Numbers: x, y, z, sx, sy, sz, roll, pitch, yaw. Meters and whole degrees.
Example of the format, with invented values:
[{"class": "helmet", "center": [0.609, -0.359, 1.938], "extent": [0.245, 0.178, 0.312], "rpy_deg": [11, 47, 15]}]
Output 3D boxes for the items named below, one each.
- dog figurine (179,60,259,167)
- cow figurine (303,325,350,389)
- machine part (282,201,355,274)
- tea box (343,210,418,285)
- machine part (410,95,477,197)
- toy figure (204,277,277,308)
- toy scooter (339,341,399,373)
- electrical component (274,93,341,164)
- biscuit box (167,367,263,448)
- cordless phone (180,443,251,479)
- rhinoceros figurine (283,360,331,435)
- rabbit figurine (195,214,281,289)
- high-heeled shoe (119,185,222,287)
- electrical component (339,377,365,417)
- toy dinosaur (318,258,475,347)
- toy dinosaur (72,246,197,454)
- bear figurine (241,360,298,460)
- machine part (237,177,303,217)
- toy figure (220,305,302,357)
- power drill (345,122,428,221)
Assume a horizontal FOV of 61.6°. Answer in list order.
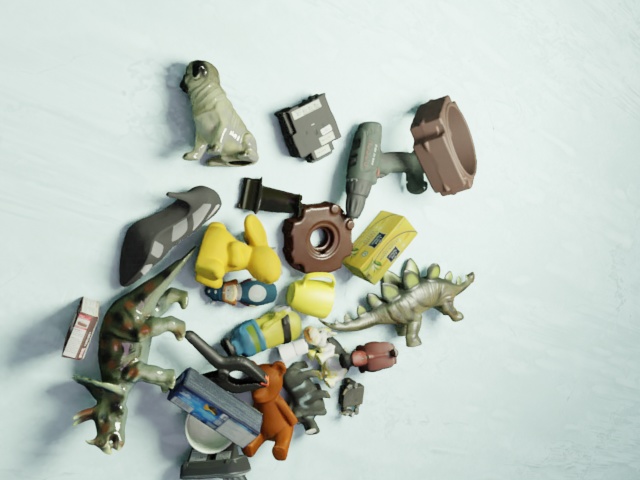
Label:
[{"class": "dog figurine", "center": [-0.191, -0.248, 1.068], "extent": [0.172, 0.121, 0.190], "rpy_deg": [10, 78, -62]}, {"class": "cow figurine", "center": [0.021, 0.265, 1.300], "extent": [0.098, 0.068, 0.167], "rpy_deg": [-30, 116, -25]}, {"class": "machine part", "center": [-0.003, -0.004, 1.235], "extent": [0.179, 0.056, 0.179], "rpy_deg": [-7, 105, -26]}, {"class": "tea box", "center": [0.141, 0.016, 1.291], "extent": [0.169, 0.098, 0.068], "rpy_deg": [-49, 119, -12]}, {"class": "machine part", "center": [0.299, -0.222, 1.270], "extent": [0.201, 0.087, 0.201], "rpy_deg": [57, 37, -24]}, {"class": "toy figure", "center": [-0.172, 0.112, 1.174], "extent": [0.154, 0.058, 0.064], "rpy_deg": [3, 61, -26]}, {"class": "toy scooter", "center": [0.138, 0.279, 1.297], "extent": [0.183, 0.135, 0.075], "rpy_deg": [19, 59, -64]}, {"class": "electrical component", "center": [-0.022, -0.238, 1.172], "extent": [0.115, 0.058, 0.134], "rpy_deg": [-28, 113, -18]}, {"class": "biscuit box", "center": [-0.217, 0.349, 1.123], "extent": [0.202, 0.063, 0.059], "rpy_deg": [40, 110, -15]}, {"class": "cordless phone", "center": [-0.216, 0.543, 1.209], "extent": [0.147, 0.089, 0.184], "rpy_deg": [-11, 120, 15]}, {"class": "rhinoceros figurine", "center": [-0.036, 0.384, 1.293], "extent": [0.112, 0.073, 0.190], "rpy_deg": [-28, 112, -21]}, {"class": "rabbit figurine", "center": [-0.161, 0.035, 1.118], "extent": [0.173, 0.121, 0.162], "rpy_deg": [16, 58, -1]}, {"class": "high-heeled shoe", "center": [-0.301, -0.007, 1.088], "extent": [0.248, 0.086, 0.145], "rpy_deg": [-55, 151, 13]}, {"class": "electrical component", "center": [0.080, 0.404, 1.374], "extent": [0.078, 0.045, 0.102], "rpy_deg": [8, 97, -27]}, {"class": "toy dinosaur", "center": [0.217, 0.161, 1.366], "extent": [0.471, 0.105, 0.198], "rpy_deg": [-23, 105, -23]}, {"class": "toy dinosaur", "center": [-0.370, 0.195, 1.058], "extent": [0.192, 0.131, 0.404], "rpy_deg": [11, 87, -21]}, {"class": "bear figurine", "center": [-0.121, 0.376, 1.213], "extent": [0.132, 0.120, 0.195], "rpy_deg": [-53, 138, -59]}, {"class": "machine part", "center": [-0.103, -0.089, 1.157], "extent": [0.139, 0.039, 0.084], "rpy_deg": [13, 91, -6]}, {"class": "toy figure", "center": [-0.128, 0.211, 1.203], "extent": [0.180, 0.082, 0.089], "rpy_deg": [-27, 108, -22]}, {"class": "power drill", "center": [0.152, -0.152, 1.261], "extent": [0.207, 0.086, 0.232], "rpy_deg": [4, 87, -24]}]
